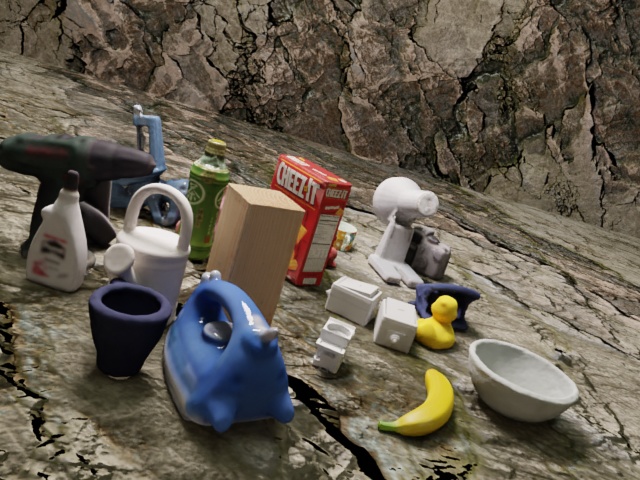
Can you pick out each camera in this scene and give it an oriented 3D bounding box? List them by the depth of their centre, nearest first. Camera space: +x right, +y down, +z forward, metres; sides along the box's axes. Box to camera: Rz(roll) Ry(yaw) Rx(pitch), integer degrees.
[{"bbox_3d":[0.270,0.020,1.439,0.142,0.101,0.137,27,19,29],"label":"camera"}]

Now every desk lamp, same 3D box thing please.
[{"bbox_3d":[0.193,-0.028,1.320,0.118,0.213,0.202,11,18,-21],"label":"desk lamp"}]

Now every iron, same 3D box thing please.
[{"bbox_3d":[-0.120,0.111,0.695,0.119,0.141,0.257,5,21,-36],"label":"iron"}]

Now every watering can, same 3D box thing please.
[{"bbox_3d":[-0.231,0.019,0.783,0.101,0.194,0.172,13,17,-13],"label":"watering can"}]

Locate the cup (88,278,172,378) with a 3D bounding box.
[{"bbox_3d":[-0.235,0.105,0.680,0.092,0.095,0.117,4,21,-37],"label":"cup"}]

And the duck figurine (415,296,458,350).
[{"bbox_3d":[0.214,0.142,1.027,0.077,0.086,0.105,27,19,29],"label":"duck figurine"}]

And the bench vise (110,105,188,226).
[{"bbox_3d":[-0.336,-0.153,1.177,0.208,0.220,0.121,12,18,-17],"label":"bench vise"}]

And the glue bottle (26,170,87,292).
[{"bbox_3d":[-0.360,-0.016,0.802,0.078,0.173,0.037,16,17,-3],"label":"glue bottle"}]

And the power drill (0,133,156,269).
[{"bbox_3d":[-0.377,-0.063,0.873,0.229,0.208,0.075,17,17,-1],"label":"power drill"}]

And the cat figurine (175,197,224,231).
[{"bbox_3d":[-0.224,-0.062,1.177,0.067,0.118,0.128,28,20,32],"label":"cat figurine"}]

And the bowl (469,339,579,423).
[{"bbox_3d":[0.295,0.224,0.868,0.167,0.075,0.167,16,17,-5],"label":"bowl"}]

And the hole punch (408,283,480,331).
[{"bbox_3d":[0.245,0.115,1.133,0.109,0.091,0.101,13,18,-16],"label":"hole punch"}]

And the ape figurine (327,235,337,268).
[{"bbox_3d":[0.011,0.004,1.246,0.076,0.092,0.078,16,17,-4],"label":"ape figurine"}]

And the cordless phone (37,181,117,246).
[{"bbox_3d":[-0.406,-0.092,0.974,0.147,0.185,0.094,25,18,23],"label":"cordless phone"}]
